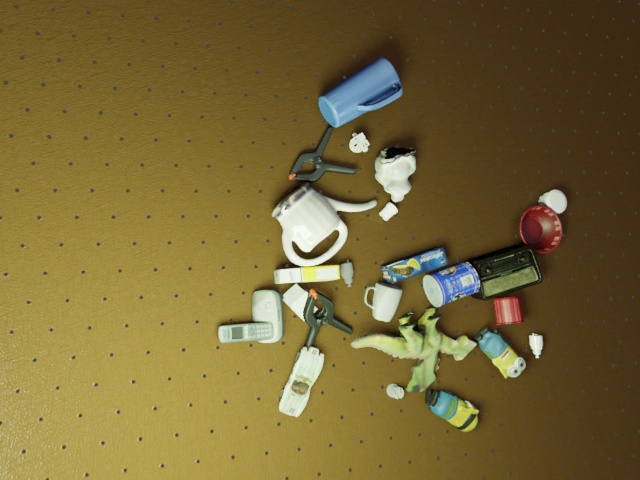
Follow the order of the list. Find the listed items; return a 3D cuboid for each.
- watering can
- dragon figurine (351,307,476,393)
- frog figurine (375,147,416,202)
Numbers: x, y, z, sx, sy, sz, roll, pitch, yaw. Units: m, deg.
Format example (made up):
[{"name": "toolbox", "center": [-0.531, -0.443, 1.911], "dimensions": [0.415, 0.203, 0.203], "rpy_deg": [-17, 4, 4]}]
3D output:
[{"name": "watering can", "center": [0.005, -0.077, 1.529], "dimensions": [0.224, 0.102, 0.353], "rpy_deg": [49, 61, -3]}, {"name": "dragon figurine", "center": [0.286, 0.342, 1.529], "dimensions": [0.412, 0.122, 0.241], "rpy_deg": [-14, 99, -20]}, {"name": "frog figurine", "center": [0.241, -0.207, 1.616], "dimensions": [0.139, 0.124, 0.156], "rpy_deg": [-30, 128, -23]}]
